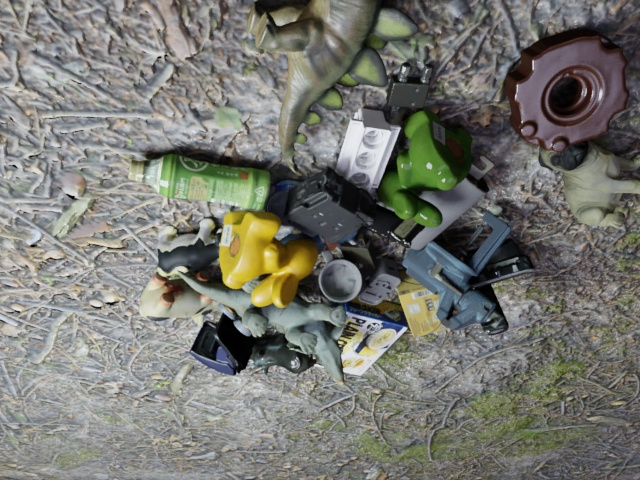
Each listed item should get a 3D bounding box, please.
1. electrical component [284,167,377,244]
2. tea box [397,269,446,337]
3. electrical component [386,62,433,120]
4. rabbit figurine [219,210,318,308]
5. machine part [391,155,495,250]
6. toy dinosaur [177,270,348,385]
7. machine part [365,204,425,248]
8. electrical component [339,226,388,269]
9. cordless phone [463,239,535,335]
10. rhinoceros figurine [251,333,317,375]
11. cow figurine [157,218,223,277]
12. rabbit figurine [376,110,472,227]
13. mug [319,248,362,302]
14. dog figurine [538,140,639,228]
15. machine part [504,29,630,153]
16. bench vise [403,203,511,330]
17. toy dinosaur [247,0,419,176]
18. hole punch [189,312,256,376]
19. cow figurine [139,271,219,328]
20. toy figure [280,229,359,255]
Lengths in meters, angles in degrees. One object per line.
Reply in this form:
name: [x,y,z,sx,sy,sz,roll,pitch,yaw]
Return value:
electrical component: [0.009,-0.050,0.888,0.115,0.058,0.134,29,145,-28]
tea box: [0.227,0.132,1.166,0.098,0.068,0.169,-15,136,8]
electrical component: [0.137,-0.226,0.823,0.063,0.021,0.094,2,135,-10]
rabbit figurine: [-0.074,0.033,0.910,0.173,0.162,0.122,9,169,-40]
machine part: [0.214,-0.060,0.963,0.079,0.079,0.243,25,126,-29]
toy dinosaur: [-0.090,0.136,1.050,0.405,0.131,0.192,31,166,-14]
machine part: [0.116,-0.037,0.945,0.139,0.084,0.039,25,153,28]
electrical component: [0.085,0.018,1.053,0.078,0.045,0.102,2,141,33]
cordless phone: [0.364,0.099,1.067,0.147,0.184,0.088,-17,130,11]
rhinoceros figurine: [-0.093,0.259,1.214,0.191,0.112,0.073,2,122,41]
cow figurine: [-0.211,0.016,0.972,0.167,0.098,0.068,-9,134,8]
rabbit figurine: [0.164,-0.098,0.885,0.121,0.159,0.170,13,148,-32]
mug: [0.030,0.070,1.063,0.081,0.109,0.107,-31,176,-5]
dog figurine: [0.446,-0.108,0.942,0.191,0.121,0.172,18,129,-5]
machine part: [0.368,-0.221,0.803,0.179,0.056,0.179,0,119,0]
bench vise: [0.284,0.046,1.015,0.240,0.224,0.128,-54,145,8]
toy dinosaur: [0.009,-0.267,0.710,0.198,0.105,0.471,12,137,-23]
hole punch: [-0.209,0.226,1.165,0.092,0.142,0.115,-29,111,18]
cow figurine: [-0.262,0.120,1.051,0.127,0.085,0.195,-39,156,30]
toy figure: [-0.002,-0.004,1.009,0.154,0.058,0.064,-20,140,6]
